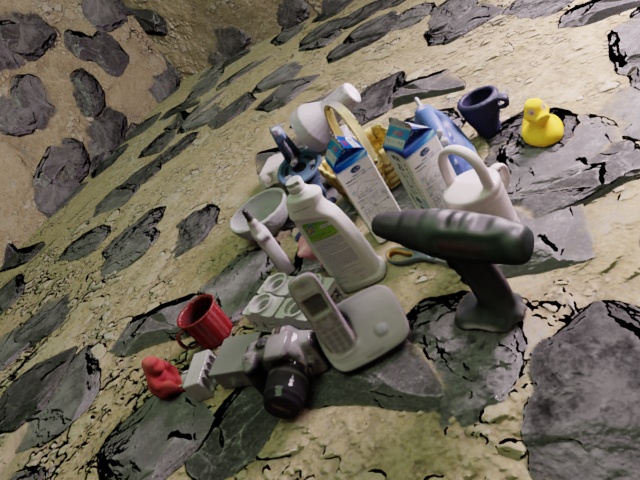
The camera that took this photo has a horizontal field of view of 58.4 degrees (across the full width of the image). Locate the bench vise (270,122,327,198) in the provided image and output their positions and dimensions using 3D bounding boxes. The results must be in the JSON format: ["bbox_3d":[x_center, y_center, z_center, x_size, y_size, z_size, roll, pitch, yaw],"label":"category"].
[{"bbox_3d":[-0.077,-0.203,1.444,0.121,0.220,0.206,-41,30,-11],"label":"bench vise"}]

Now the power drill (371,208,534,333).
[{"bbox_3d":[0.204,0.038,0.828,0.228,0.209,0.076,-3,42,42],"label":"power drill"}]

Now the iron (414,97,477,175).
[{"bbox_3d":[0.255,-0.205,1.198,0.118,0.142,0.258,-29,30,10],"label":"iron"}]

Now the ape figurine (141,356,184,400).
[{"bbox_3d":[-0.316,0.266,1.133,0.076,0.092,0.078,-23,32,19],"label":"ape figurine"}]

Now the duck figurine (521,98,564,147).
[{"bbox_3d":[0.430,-0.242,1.134,0.077,0.086,0.104,-28,30,10],"label":"duck figurine"}]

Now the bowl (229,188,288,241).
[{"bbox_3d":[-0.140,-0.052,1.434,0.167,0.075,0.167,-25,31,16],"label":"bowl"}]

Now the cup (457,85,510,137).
[{"bbox_3d":[0.364,-0.272,1.233,0.117,0.095,0.092,7,50,49],"label":"cup"}]

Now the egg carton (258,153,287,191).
[{"bbox_3d":[-0.110,-0.193,1.615,0.107,0.070,0.150,-17,34,28],"label":"egg carton"}]

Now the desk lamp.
[{"bbox_3d":[0.058,-0.270,1.413,0.202,0.214,0.118,-19,33,24],"label":"desk lamp"}]

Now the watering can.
[{"bbox_3d":[0.253,-0.071,0.952,0.100,0.194,0.173,-5,41,40],"label":"watering can"}]

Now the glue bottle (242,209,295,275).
[{"bbox_3d":[-0.117,0.001,1.237,0.037,0.173,0.078,-38,30,-6],"label":"glue bottle"}]

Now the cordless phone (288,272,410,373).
[{"bbox_3d":[0.045,0.109,0.908,0.147,0.185,0.094,-32,30,5],"label":"cordless phone"}]

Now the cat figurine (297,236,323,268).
[{"bbox_3d":[0.011,0.004,1.161,0.128,0.118,0.067,-39,30,-8],"label":"cat figurine"}]

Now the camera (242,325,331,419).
[{"bbox_3d":[-0.068,0.219,0.946,0.143,0.101,0.137,-19,33,25],"label":"camera"}]

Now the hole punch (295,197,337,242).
[{"bbox_3d":[-0.004,-0.033,1.256,0.100,0.091,0.109,0,44,45],"label":"hole punch"}]
